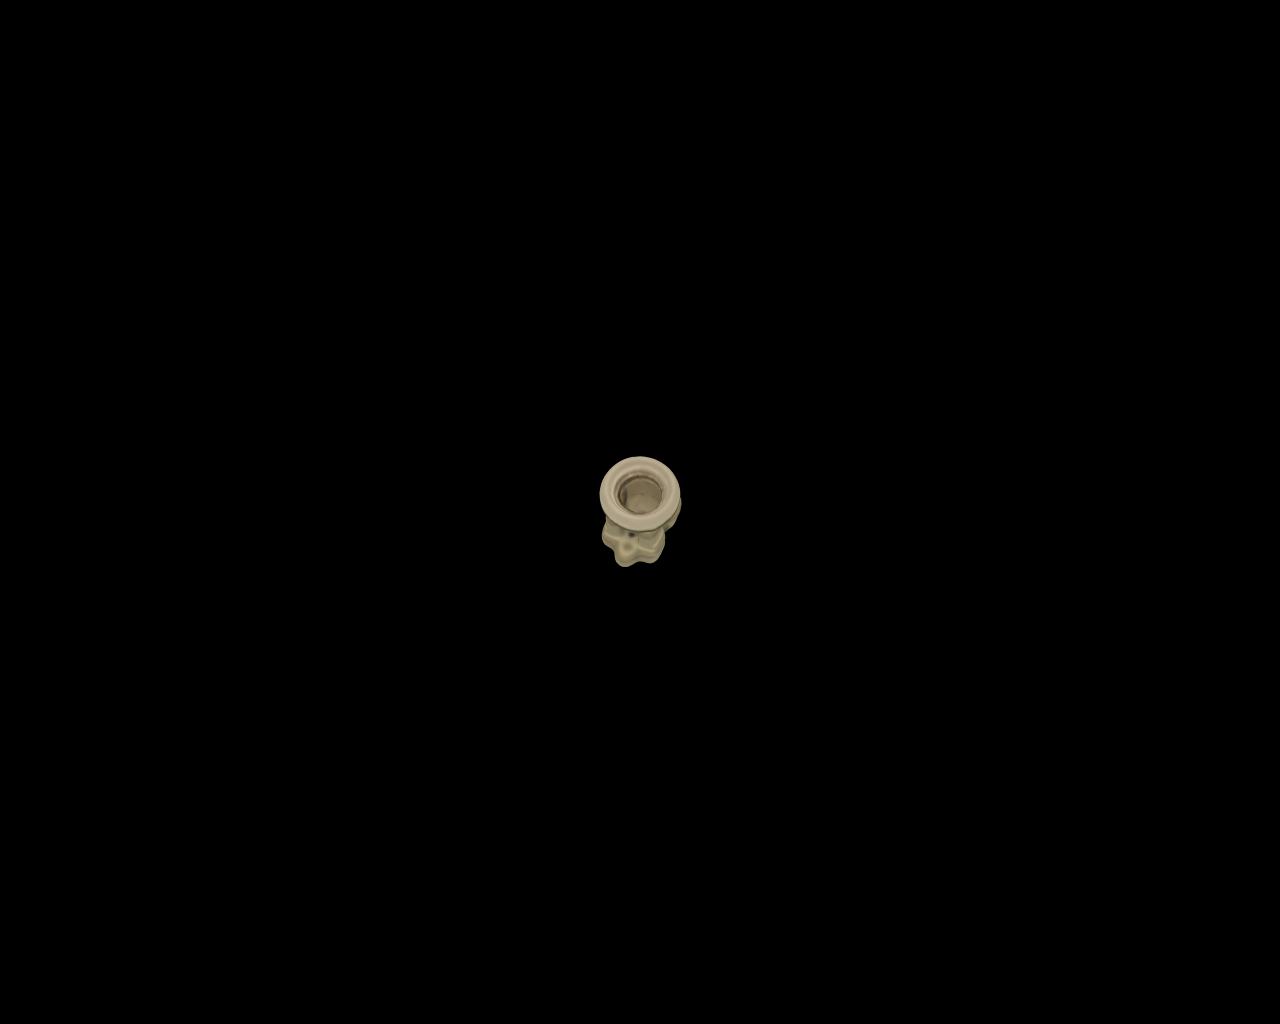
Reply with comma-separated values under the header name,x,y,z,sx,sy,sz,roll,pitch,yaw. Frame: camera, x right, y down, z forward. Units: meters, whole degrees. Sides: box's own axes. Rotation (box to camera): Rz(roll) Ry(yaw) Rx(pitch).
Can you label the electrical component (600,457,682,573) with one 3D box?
name,x,y,z,sx,sy,sz,roll,pitch,yaw
electrical component,0.001,-0.003,0.650,0.048,0.066,0.055,20,-24,9
